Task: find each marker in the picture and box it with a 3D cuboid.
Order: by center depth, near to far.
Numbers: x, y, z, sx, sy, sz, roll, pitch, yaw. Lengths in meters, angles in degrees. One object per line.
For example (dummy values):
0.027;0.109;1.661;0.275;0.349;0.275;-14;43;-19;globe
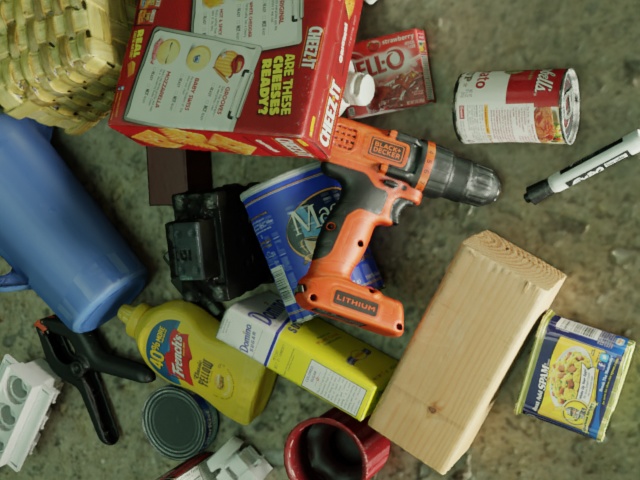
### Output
0.241;-0.065;0.979;0.121;0.020;0.020;-29;85;27;marker

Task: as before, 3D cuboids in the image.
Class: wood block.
0.139;0.105;1.016;0.091;0.090;0.206;32;110;17;wood block

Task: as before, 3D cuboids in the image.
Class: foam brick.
-0.152;-0.077;1.149;0.051;0.052;0.078;2;98;25;foam brick

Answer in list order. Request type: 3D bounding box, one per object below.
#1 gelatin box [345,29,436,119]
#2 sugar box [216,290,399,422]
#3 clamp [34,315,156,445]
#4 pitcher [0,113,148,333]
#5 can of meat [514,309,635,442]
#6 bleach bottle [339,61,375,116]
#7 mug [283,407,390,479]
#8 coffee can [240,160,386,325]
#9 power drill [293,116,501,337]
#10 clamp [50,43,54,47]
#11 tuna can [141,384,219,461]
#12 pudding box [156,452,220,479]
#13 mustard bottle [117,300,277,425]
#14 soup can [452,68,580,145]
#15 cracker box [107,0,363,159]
0.063;-0.162;1.044;0.089;0.030;0.073;-8;94;26;gelatin box
-0.008;0.113;1.087;0.176;0.093;0.048;29;109;18;sugar box
-0.264;0.143;1.245;0.171;0.039;0.120;49;113;11;clamp
-0.315;-0.010;1.193;0.243;0.144;0.149;48;115;9;pitcher
0.237;0.127;0.991;0.084;0.057;0.102;19;106;20;can of meat
-0.064;-0.150;1.062;0.251;0.068;0.102;9;76;32;bleach bottle
0.015;0.225;1.099;0.093;0.081;0.117;38;112;16;mug
-0.007;0.001;1.063;0.103;0.102;0.140;-23;88;27;coffee can
0.064;-0.009;0.995;0.184;0.057;0.187;17;79;-4;power drill
-0.343;-0.208;1.228;0.210;0.036;0.164;11;107;26;clamp
-0.158;0.203;1.206;0.086;0.033;0.086;4;100;25;tuna can
-0.135;0.302;1.180;0.039;0.089;0.113;-19;90;26;pudding box
-0.140;0.119;1.166;0.192;0.058;0.096;27;122;18;mustard bottle
0.179;-0.121;0.973;0.102;0.068;0.068;2;99;26;soup can
-0.079;-0.167;0.998;0.214;0.072;0.164;7;79;27;cracker box
